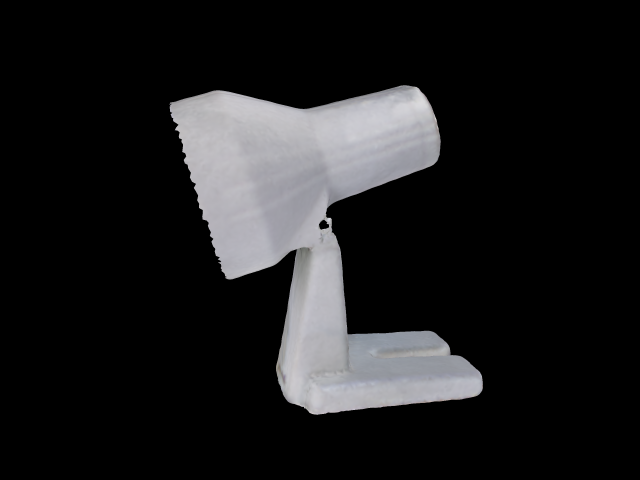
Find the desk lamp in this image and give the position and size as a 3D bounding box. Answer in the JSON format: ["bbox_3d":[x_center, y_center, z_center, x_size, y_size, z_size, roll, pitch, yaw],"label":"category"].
[{"bbox_3d":[0.004,0.001,0.400,0.203,0.213,0.117,-2,11,-11],"label":"desk lamp"}]
